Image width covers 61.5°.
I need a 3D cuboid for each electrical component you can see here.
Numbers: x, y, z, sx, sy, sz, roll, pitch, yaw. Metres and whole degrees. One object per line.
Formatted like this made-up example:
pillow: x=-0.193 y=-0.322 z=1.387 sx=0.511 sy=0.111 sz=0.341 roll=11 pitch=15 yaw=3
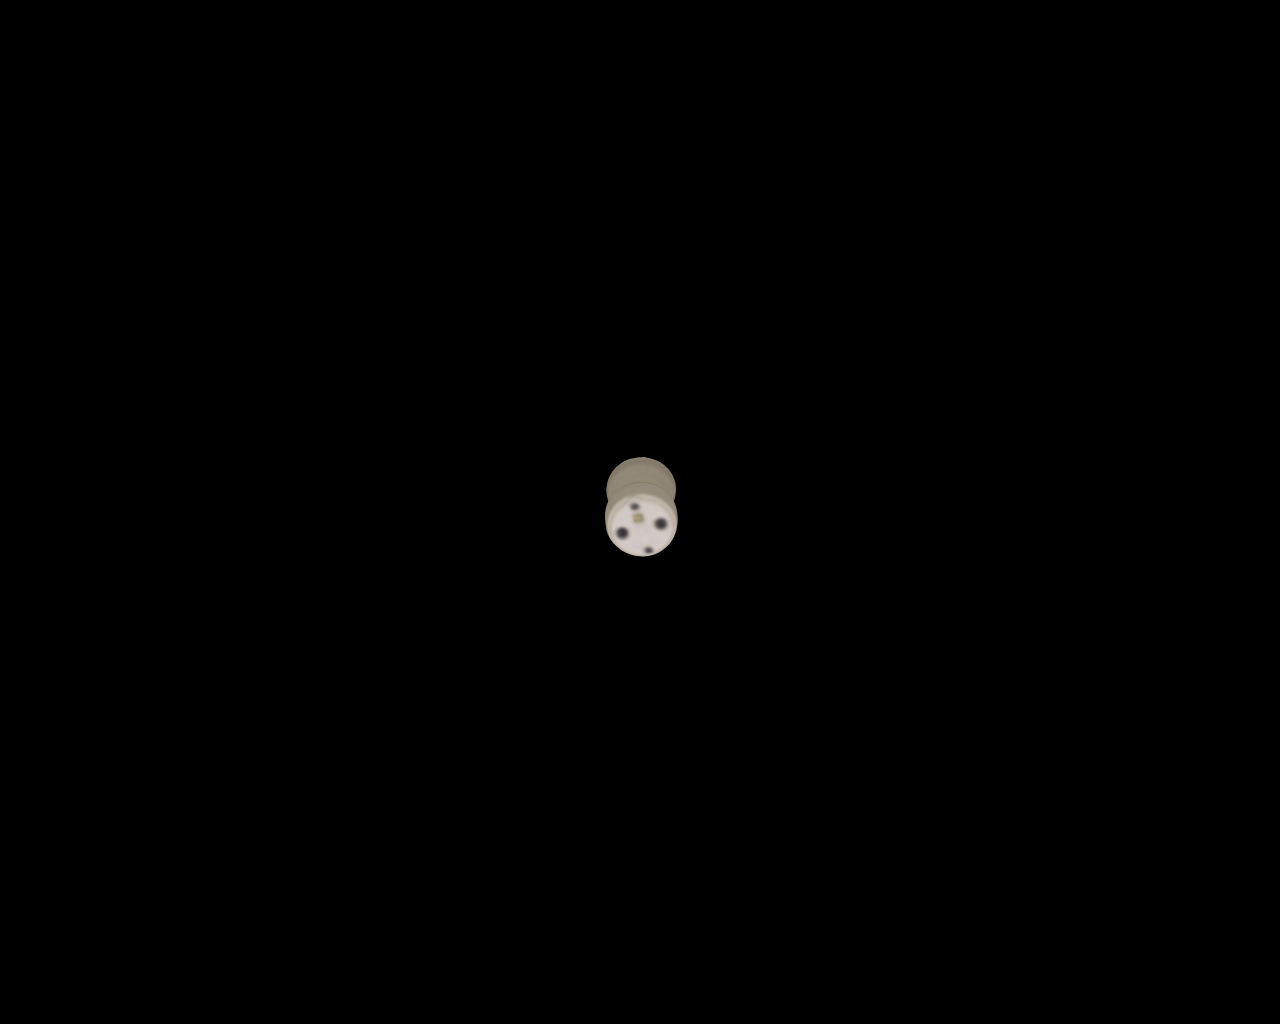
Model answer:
electrical component: x=0.001 y=-0.003 z=0.650 sx=0.045 sy=0.044 sz=0.055 roll=0 pitch=27 yaw=0
